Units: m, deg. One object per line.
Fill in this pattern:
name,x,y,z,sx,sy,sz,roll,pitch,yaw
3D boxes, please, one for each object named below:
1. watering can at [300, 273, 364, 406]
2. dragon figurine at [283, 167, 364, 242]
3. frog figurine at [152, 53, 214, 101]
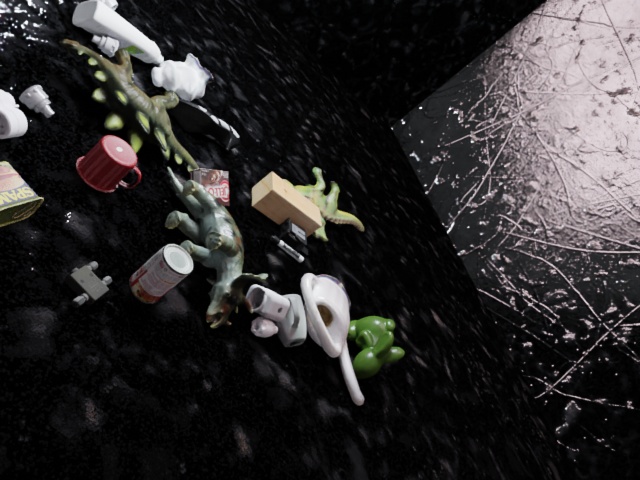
watering can,0.034,0.228,1.314,0.228,0.103,0.344,-69,136,-71
dragon figurine,0.005,-0.089,1.759,0.406,0.120,0.249,40,42,-21
frog figurine,-0.418,-0.468,1.521,0.162,0.121,0.137,-34,96,-32
